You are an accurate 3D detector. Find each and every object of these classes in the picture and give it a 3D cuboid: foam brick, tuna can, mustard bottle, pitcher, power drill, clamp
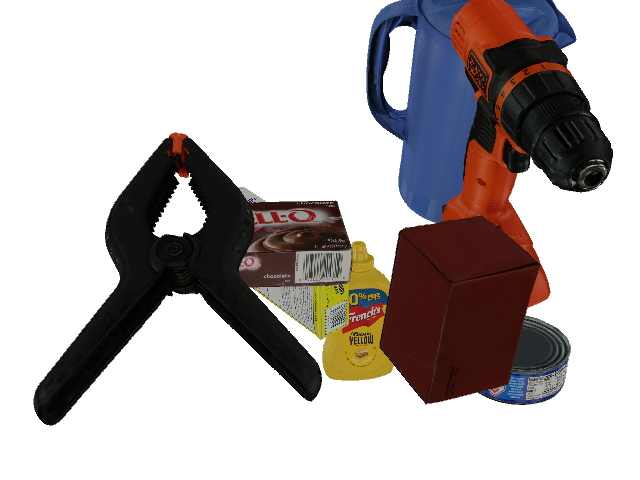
[{"bbox_3d":[0.068,0.034,0.540,0.052,0.078,0.051,-9,36,-25],"label":"foam brick"},{"bbox_3d":[0.156,0.095,0.862,0.086,0.034,0.086,1,28,-1],"label":"tuna can"},{"bbox_3d":[0.051,0.093,1.438,0.096,0.192,0.058,-3,21,-7],"label":"mustard bottle"},{"bbox_3d":[0.134,-0.134,1.054,0.144,0.243,0.149,-30,57,-31],"label":"pitcher"},{"bbox_3d":[0.131,-0.043,0.708,0.057,0.188,0.184,-8,42,-10],"label":"power drill"},{"bbox_3d":[-0.077,0.019,0.660,0.164,0.210,0.036,1,-37,4],"label":"clamp"}]

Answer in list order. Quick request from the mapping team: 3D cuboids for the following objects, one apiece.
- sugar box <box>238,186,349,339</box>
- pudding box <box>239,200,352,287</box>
[{"bbox_3d":[-0.042,0.020,1.117,0.048,0.093,0.176,-25,42,-29],"label":"sugar box"},{"bbox_3d":[-0.035,0.001,0.890,0.113,0.039,0.090,1,29,-8],"label":"pudding box"}]
